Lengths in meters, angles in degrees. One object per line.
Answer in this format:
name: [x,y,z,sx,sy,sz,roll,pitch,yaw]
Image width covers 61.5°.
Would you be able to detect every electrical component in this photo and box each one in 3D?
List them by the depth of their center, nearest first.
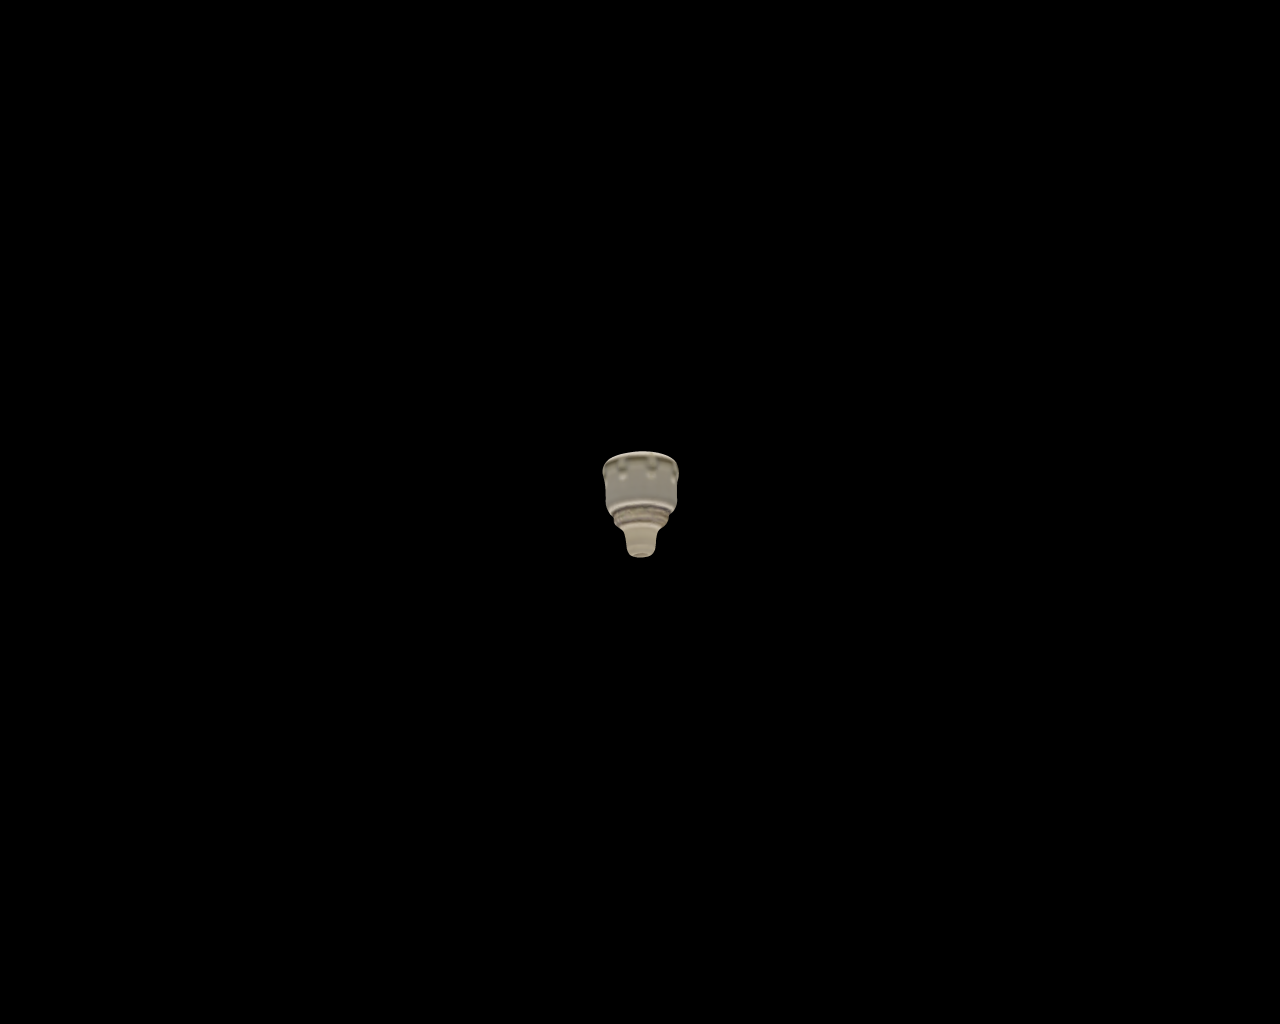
electrical component: [0.001,-0.003,0.650,0.048,0.062,0.048,0,-15,0]
